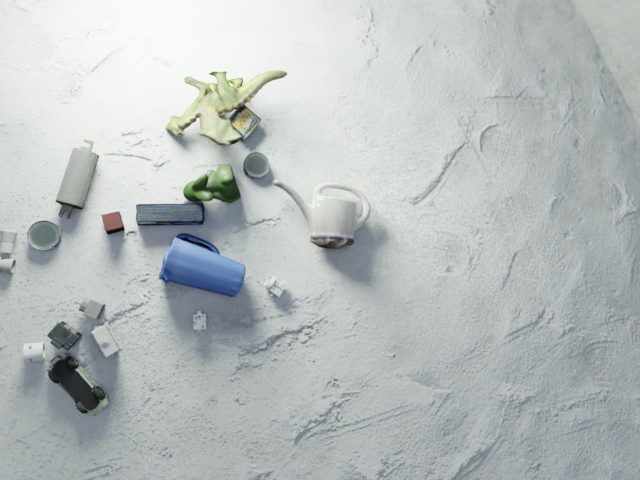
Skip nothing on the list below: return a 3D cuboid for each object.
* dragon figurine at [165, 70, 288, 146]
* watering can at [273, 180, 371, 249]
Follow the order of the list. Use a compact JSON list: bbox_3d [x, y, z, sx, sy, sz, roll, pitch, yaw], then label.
[{"bbox_3d":[-0.296,-0.410,1.632,0.410,0.245,0.121,-8,-10,3],"label":"dragon figurine"},{"bbox_3d":[0.005,-0.086,1.713,0.347,0.226,0.103,6,-8,-17],"label":"watering can"}]
